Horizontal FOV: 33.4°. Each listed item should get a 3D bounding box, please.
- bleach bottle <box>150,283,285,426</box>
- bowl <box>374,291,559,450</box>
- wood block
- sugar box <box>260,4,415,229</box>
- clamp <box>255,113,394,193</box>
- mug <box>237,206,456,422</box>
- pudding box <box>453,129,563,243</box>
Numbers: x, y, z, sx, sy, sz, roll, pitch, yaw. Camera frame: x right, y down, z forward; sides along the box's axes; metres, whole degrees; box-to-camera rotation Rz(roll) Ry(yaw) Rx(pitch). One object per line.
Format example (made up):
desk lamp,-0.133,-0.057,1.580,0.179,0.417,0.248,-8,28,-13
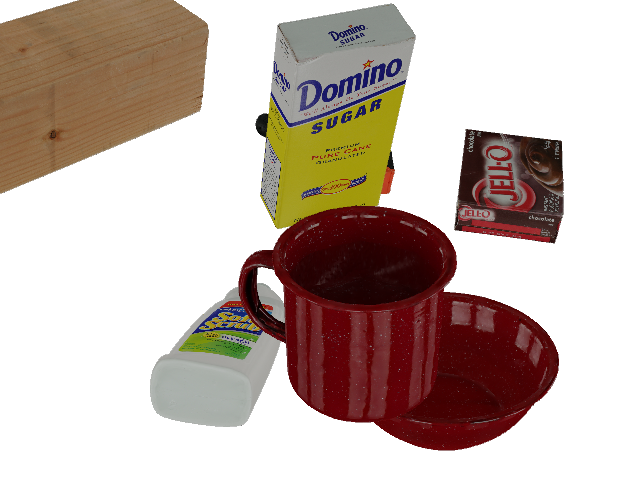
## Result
bleach bottle,-0.094,0.103,1.110,0.102,0.068,0.250,8,21,5
bowl,0.088,0.101,0.771,0.162,0.055,0.162,-1,30,0
wood block,-0.198,-0.127,0.858,0.090,0.091,0.205,36,45,27
sugar box,0.009,-0.088,0.799,0.093,0.048,0.176,-14,-34,-18
clamp,0.011,-0.101,1.134,0.120,0.039,0.172,-15,37,-23
mug,0.011,0.038,0.562,0.117,0.081,0.093,11,36,16
pudding box,0.168,-0.050,0.954,0.090,0.039,0.113,8,40,5
